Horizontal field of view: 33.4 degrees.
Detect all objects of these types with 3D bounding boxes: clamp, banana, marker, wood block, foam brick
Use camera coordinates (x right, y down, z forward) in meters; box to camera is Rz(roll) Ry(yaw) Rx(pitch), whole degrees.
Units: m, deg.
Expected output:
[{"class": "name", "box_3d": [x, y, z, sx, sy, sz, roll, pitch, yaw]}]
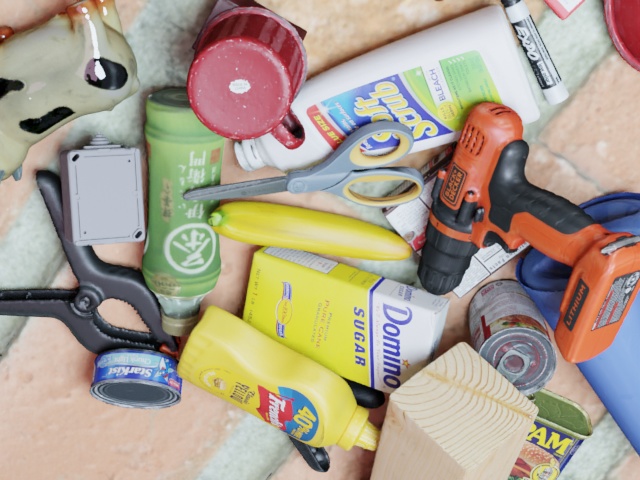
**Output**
[{"class": "clamp", "box_3d": [-0.035, 0.156, 1.028, 0.171, 0.039, 0.120, 25, 116, 2]}, {"class": "banana", "box_3d": [-0.017, -0.006, 0.937, 0.197, 0.070, 0.037, 7, 108, -26]}, {"class": "marker", "box_3d": [0.174, -0.169, 0.889, 0.020, 0.020, 0.121, -26, 109, 13]}, {"class": "wood block", "box_3d": [0.109, 0.196, 0.939, 0.091, 0.090, 0.206, 43, 149, 26]}, {"class": "clamp", "box_3d": [-0.215, 0.041, 0.991, 0.210, 0.036, 0.165, 28, 111, -11]}, {"class": "foam brick", "box_3d": [-0.058, -0.166, 0.887, 0.078, 0.051, 0.053, 29, 112, -9]}]

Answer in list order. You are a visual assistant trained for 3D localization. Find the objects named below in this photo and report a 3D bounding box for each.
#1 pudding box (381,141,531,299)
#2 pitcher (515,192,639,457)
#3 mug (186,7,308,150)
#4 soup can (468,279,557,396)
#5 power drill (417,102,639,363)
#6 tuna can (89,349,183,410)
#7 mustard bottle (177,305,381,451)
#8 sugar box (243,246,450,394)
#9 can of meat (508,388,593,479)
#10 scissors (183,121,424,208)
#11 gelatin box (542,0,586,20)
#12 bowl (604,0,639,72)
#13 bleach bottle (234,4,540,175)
[{"class": "pudding box", "box_3d": [0.122, -0.016, 0.947, 0.090, 0.039, 0.113, -39, 108, 17]}, {"class": "pitcher", "box_3d": [0.289, 0.089, 0.927, 0.145, 0.149, 0.242, -29, 111, 14]}, {"class": "mug", "box_3d": [-0.051, -0.118, 0.833, 0.093, 0.081, 0.117, -31, 109, 16]}, {"class": "soup can", "box_3d": [0.169, 0.085, 0.951, 0.068, 0.102, 0.068, 1, 113, 3]}, {"class": "power drill", "box_3d": [0.157, 0.010, 0.842, 0.057, 0.188, 0.185, -16, 135, -35]}, {"class": "tuna can", "box_3d": [-0.172, 0.131, 1.004, 0.086, 0.034, 0.086, 2, 155, 1]}, {"class": "mustard bottle", "box_3d": [-0.031, 0.134, 0.952, 0.191, 0.058, 0.096, 28, 141, 2]}, {"class": "sugar box", "box_3d": [0.020, 0.072, 0.957, 0.176, 0.048, 0.093, 18, 114, 19]}, {"class": "can of meat", "box_3d": [0.193, 0.187, 1.018, 0.102, 0.057, 0.084, 24, 115, -6]}, {"class": "scissors", "box_3d": [-0.008, -0.062, 0.880, 0.201, 0.016, 0.096, 4, 133, -10]}, {"class": "gelatin box", "box_3d": [0.202, -0.234, 0.855, 0.073, 0.030, 0.089, 43, 106, -13]}, {"class": "bowl", "box_3d": [0.309, -0.191, 0.836, 0.162, 0.055, 0.162, -4, 119, -7]}, {"class": "bleach bottle", "box_3d": [0.049, -0.107, 0.901, 0.251, 0.068, 0.102, -20, 117, 15]}]
